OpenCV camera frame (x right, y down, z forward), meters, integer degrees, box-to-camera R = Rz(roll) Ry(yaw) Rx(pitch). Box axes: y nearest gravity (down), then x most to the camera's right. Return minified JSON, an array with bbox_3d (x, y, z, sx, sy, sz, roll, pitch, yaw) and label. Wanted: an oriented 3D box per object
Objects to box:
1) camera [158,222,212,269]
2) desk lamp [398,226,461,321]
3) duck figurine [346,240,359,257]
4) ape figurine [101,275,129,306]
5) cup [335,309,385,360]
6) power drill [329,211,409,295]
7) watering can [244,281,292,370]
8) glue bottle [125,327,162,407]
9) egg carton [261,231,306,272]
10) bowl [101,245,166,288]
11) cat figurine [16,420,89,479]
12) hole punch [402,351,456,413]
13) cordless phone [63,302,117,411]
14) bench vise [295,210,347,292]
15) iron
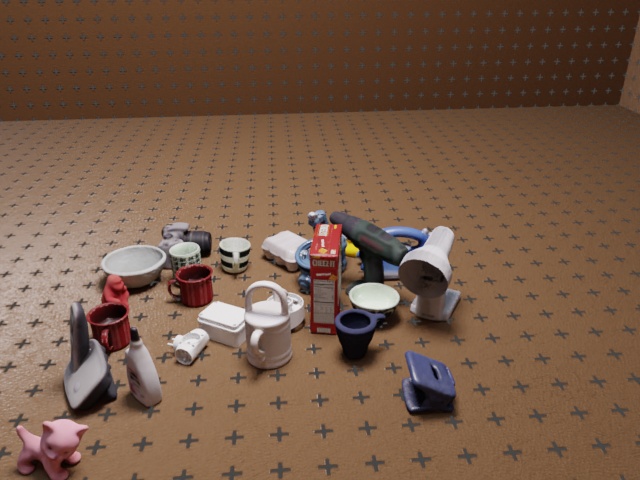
[{"bbox_3d":[-0.388,0.007,1.661,0.137,0.101,0.143,-1,27,-2],"label":"camera"},{"bbox_3d":[0.270,0.087,1.376,0.117,0.214,0.204,13,30,24],"label":"desk lamp"},{"bbox_3d":[0.104,-0.002,1.692,0.104,0.086,0.078,16,31,29],"label":"duck figurine"},{"bbox_3d":[-0.510,0.130,1.430,0.076,0.092,0.078,9,28,17],"label":"ape figurine"},{"bbox_3d":[0.089,0.211,1.265,0.118,0.095,0.091,-12,29,-21],"label":"cup"},{"bbox_3d":[0.116,0.047,1.460,0.228,0.208,0.076,19,33,33],"label":"power drill"},{"bbox_3d":[-0.114,0.168,1.240,0.101,0.194,0.172,-4,27,-6],"label":"watering can"},{"bbox_3d":[-0.353,0.242,1.120,0.077,0.173,0.037,20,33,34],"label":"glue bottle"},{"bbox_3d":[-0.091,0.030,1.649,0.107,0.069,0.149,-24,36,-39],"label":"egg carton"},{"bbox_3d":[-0.497,0.082,1.543,0.167,0.075,0.167,0,27,0],"label":"bowl"},{"bbox_3d":[-0.460,0.345,0.979,0.127,0.118,0.067,6,28,11],"label":"cat figurine"},{"bbox_3d":[0.217,0.277,1.138,0.101,0.091,0.108,-2,27,-2],"label":"hole punch"},{"bbox_3d":[-0.470,0.228,1.135,0.094,0.185,0.147,-16,31,-28],"label":"cordless phone"},{"bbox_3d":[0.002,0.004,1.533,0.121,0.220,0.207,6,28,13],"label":"bench vise"},{"bbox_3d":[0.234,0.021,1.584,0.258,0.141,0.118,-3,27,-5],"label":"iron"}]
